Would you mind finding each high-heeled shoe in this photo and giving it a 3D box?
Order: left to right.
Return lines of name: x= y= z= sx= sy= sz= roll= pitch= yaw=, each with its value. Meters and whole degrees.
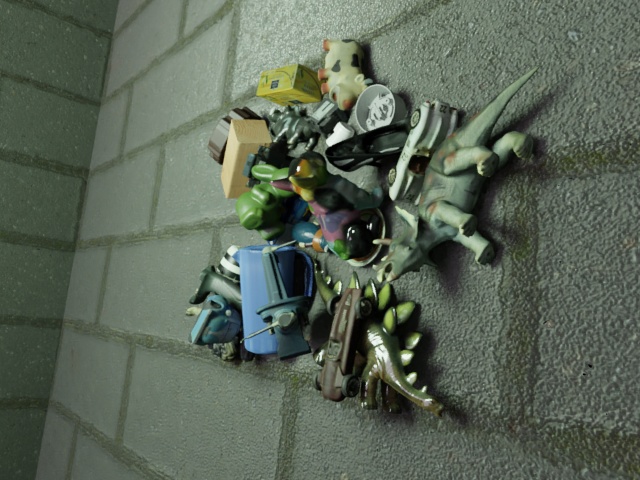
high-heeled shoe: x=0.128 y=-0.202 z=1.035 sx=0.249 sy=0.145 sz=0.086 roll=-34 pitch=56 yaw=43

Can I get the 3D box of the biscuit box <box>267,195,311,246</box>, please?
biscuit box: x=-0.063 y=-0.071 z=1.301 sx=0.202 sy=0.059 sz=0.063 roll=-61 pitch=41 yaw=19

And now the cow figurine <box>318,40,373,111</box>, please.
cow figurine: x=0.063 y=-0.368 z=1.203 sx=0.127 sy=0.085 sz=0.195 roll=-3 pitch=58 yaw=15

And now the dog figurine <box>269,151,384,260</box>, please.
dog figurine: x=0.008 y=-0.067 z=1.053 sx=0.109 sy=0.219 sz=0.191 roll=-1 pitch=77 yaw=56

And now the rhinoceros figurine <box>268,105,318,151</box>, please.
rhinoceros figurine: x=-0.074 y=-0.290 z=1.369 sx=0.191 sy=0.073 sz=0.112 roll=30 pitch=105 yaw=51

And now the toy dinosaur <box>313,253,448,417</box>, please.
toy dinosaur: x=0.081 y=0.170 z=1.029 sx=0.472 sy=0.105 sz=0.198 roll=35 pitch=101 yaw=50

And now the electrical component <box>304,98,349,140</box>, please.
electrical component: x=0.028 y=-0.299 z=1.257 sx=0.119 sy=0.047 sz=0.075 roll=-46 pitch=43 yaw=-6

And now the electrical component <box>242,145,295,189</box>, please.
electrical component: x=-0.125 y=-0.171 z=1.347 sx=0.058 sy=0.134 sz=0.114 roll=24 pitch=97 yaw=51

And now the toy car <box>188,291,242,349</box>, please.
toy car: x=-0.236 y=0.193 z=1.254 sx=0.109 sy=0.103 sz=0.162 roll=-60 pitch=8 yaw=8

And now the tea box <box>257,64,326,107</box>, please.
tea box: x=-0.076 y=-0.394 z=1.380 sx=0.170 sy=0.098 sz=0.068 roll=9 pitch=86 yaw=53

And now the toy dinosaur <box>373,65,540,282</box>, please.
toy dinosaur: x=0.228 y=-0.097 z=0.913 sx=0.192 sy=0.131 sz=0.404 roll=27 pitch=95 yaw=50

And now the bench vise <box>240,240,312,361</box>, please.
bench vise: x=-0.082 y=0.122 z=1.094 sx=0.129 sy=0.223 sz=0.240 roll=-17 pitch=76 yaw=8

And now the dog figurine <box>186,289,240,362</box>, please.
dog figurine: x=-0.247 y=0.208 z=1.436 sx=0.191 sy=0.121 sz=0.172 roll=42 pitch=116 yaw=33

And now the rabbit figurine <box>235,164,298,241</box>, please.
rabbit figurine: x=-0.103 y=-0.104 z=1.247 sx=0.170 sy=0.121 sz=0.159 roll=-39 pitch=43 yaw=14

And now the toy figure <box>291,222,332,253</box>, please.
toy figure: x=-0.003 y=-0.006 z=1.212 sx=0.155 sy=0.058 sz=0.064 roll=20 pitch=101 yaw=47

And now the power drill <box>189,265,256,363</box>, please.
power drill: x=-0.222 y=0.167 z=1.353 sx=0.208 sy=0.086 sz=0.232 roll=22 pitch=92 yaw=20

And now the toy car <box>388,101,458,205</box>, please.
toy car: x=0.186 y=-0.156 z=0.980 sx=0.056 sy=0.073 sz=0.201 roll=-107 pitch=31 yaw=-54

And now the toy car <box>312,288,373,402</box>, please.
toy car: x=0.037 y=0.182 z=0.952 sx=0.089 sy=0.053 sz=0.202 roll=-2 pitch=73 yaw=51

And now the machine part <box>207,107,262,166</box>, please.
machine part: x=-0.238 y=-0.288 z=1.499 sx=0.056 sy=0.179 sz=0.179 roll=38 pitch=114 yaw=11
